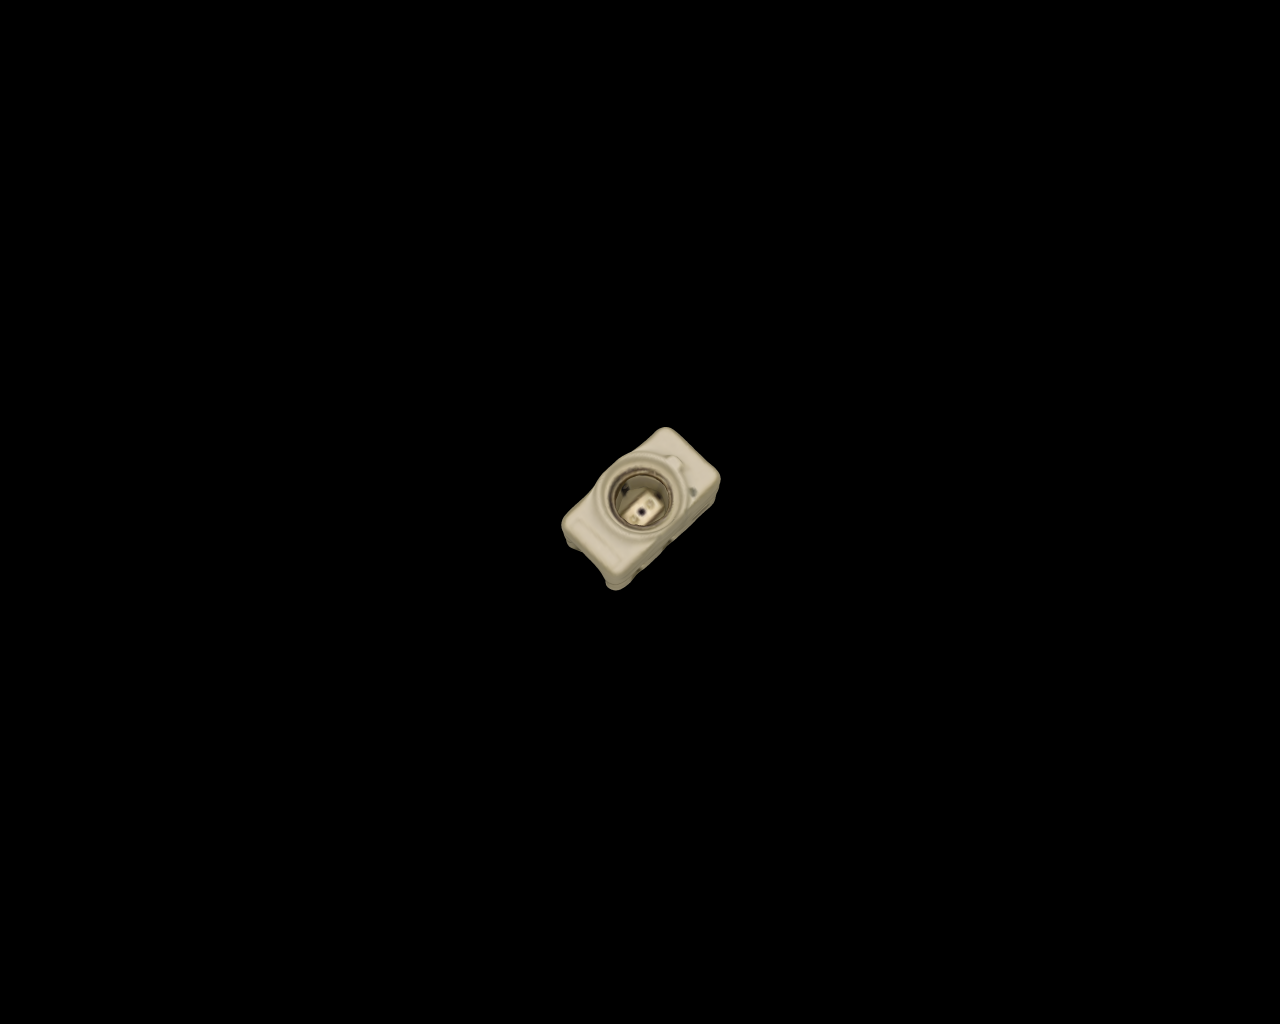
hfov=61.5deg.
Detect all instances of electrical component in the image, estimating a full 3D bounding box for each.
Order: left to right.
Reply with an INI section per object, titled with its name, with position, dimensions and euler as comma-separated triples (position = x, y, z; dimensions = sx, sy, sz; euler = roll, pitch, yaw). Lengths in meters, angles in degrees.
[electrical component]
position = 0.001, -0.003, 0.650
dimensions = 0.089, 0.050, 0.055
euler = -43, -12, -11
